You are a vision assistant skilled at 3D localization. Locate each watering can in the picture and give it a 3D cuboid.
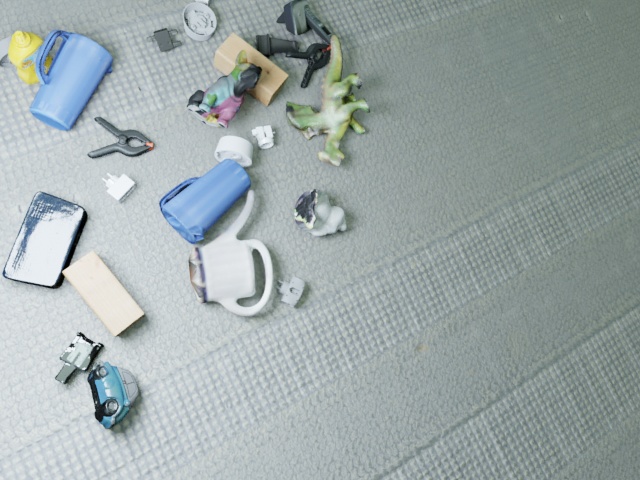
[{"bbox_3d":[-0.248,0.041,1.414,0.225,0.103,0.350,-7,81,-17],"label":"watering can"}]

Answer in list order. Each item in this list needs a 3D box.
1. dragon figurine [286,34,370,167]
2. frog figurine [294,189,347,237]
[{"bbox_3d":[0.011,-0.422,1.600,0.243,0.121,0.412,-18,84,-11],"label":"dragon figurine"},{"bbox_3d":[0.005,-0.077,1.533,0.158,0.121,0.139,15,62,-50],"label":"frog figurine"}]
